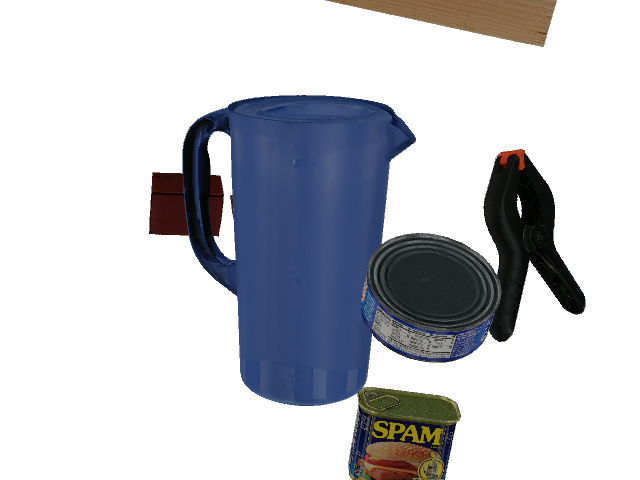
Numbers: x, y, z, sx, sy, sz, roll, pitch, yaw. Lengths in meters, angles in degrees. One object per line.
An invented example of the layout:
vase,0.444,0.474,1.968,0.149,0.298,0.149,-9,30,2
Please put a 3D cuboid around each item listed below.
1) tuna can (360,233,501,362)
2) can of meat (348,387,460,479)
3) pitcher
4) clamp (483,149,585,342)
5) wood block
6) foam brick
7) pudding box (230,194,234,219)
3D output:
tuna can,0.069,0.036,0.678,0.086,0.034,0.086,6,42,-5
can of meat,0.081,0.200,1.064,0.102,0.084,0.057,8,17,-3
pitcher,-0.021,0.004,0.871,0.144,0.243,0.149,-8,19,-31
clamp,0.181,0.007,0.970,0.120,0.171,0.039,-26,10,-41
wood block,0.079,-0.224,0.790,0.206,0.090,0.091,14,-28,7
foam brick,-0.147,-0.040,1.162,0.078,0.051,0.053,2,28,-8
pudding box,-0.043,-0.050,1.330,0.090,0.039,0.113,21,40,32
